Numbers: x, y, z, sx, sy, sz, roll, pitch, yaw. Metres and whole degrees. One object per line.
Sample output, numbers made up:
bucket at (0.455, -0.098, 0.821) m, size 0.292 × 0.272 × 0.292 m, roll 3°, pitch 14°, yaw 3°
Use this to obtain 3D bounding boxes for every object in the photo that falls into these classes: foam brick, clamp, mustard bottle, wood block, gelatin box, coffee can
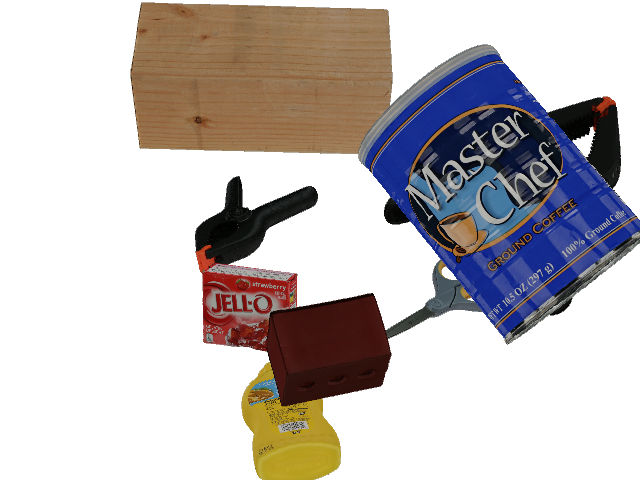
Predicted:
foam brick at (0.005, 0.078, 0.756) m, size 0.078 × 0.051 × 0.053 m, roll -10°, pitch -33°, yaw -13°
clamp at (-0.079, -0.021, 1.213) m, size 0.120 × 0.039 × 0.171 m, roll -2°, pitch 36°, yaw 25°
mustard bottle at (-0.042, 0.201, 1.247) m, size 0.096 × 0.058 × 0.192 m, roll -8°, pitch 29°, yaw -9°
clamp at (0.177, -0.038, 0.835) m, size 0.209 × 0.036 × 0.165 m, roll -37°, pitch 56°, yaw -22°
wood block at (-0.047, -0.134, 0.891) m, size 0.206 × 0.090 × 0.091 m, roll 1°, pitch -38°, yaw -2°
gelatin box at (-0.067, 0.064, 1.003) m, size 0.089 × 0.073 × 0.030 m, roll 7°, pitch 18°, yaw 17°
coffee can at (0.104, -0.027, 0.615) m, size 0.102 × 0.140 × 0.103 m, roll -36°, pitch -12°, yaw -9°

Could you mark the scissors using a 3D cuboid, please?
scissors at (0.118, 0.060, 1.163) m, size 0.201 × 0.016 × 0.096 m, roll -10°, pitch 41°, yaw -32°
